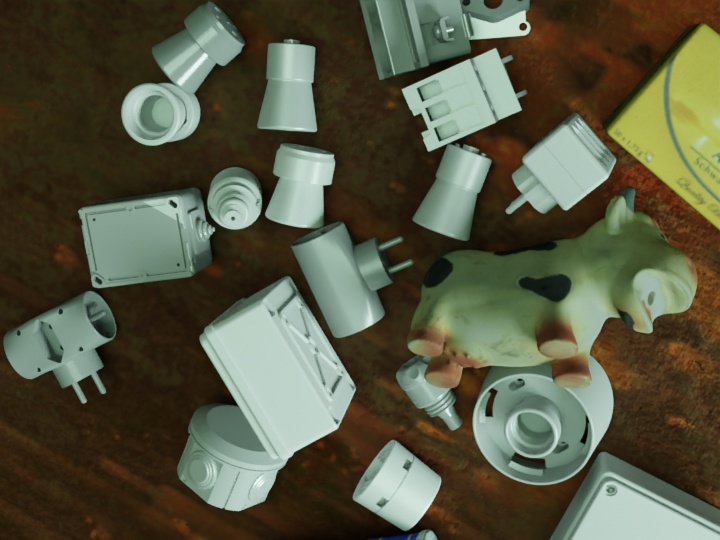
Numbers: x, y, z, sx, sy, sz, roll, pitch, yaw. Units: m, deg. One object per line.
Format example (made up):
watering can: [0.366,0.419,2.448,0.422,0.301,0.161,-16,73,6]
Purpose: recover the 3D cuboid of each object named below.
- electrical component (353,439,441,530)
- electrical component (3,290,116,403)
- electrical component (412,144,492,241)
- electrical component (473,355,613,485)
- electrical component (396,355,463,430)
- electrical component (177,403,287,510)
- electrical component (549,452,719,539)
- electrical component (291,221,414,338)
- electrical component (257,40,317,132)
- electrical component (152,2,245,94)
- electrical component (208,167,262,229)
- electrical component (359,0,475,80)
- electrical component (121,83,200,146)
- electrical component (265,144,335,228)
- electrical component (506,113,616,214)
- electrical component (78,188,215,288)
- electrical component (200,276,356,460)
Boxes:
electrical component: [0.029,0.166,0.827,0.047,0.055,0.055,36,104,-2]
electrical component: [-0.230,0.067,0.855,0.077,0.043,0.079,-26,95,13]
electrical component: [0.070,-0.059,0.784,0.044,0.044,0.065,21,98,5]
electrical component: [0.135,0.108,0.805,0.099,0.064,0.099,7,110,19]
electrical component: [0.057,0.094,0.818,0.035,0.035,0.061,-34,96,14]
electrical component: [-0.098,0.143,0.830,0.080,0.080,0.051,25,109,4]
electrical component: [0.204,0.210,0.804,0.109,0.056,0.108,27,104,3]
electrical component: [0.000,0.000,0.803,0.079,0.044,0.077,-23,100,11]
electrical component: [-0.052,-0.135,0.790,0.044,0.044,0.065,5,97,8]
electrical component: [-0.118,-0.164,0.792,0.055,0.045,0.045,-38,93,14]
electrical component: [-0.093,-0.049,0.796,0.040,0.078,0.040,-2,110,-4]
electrical component: [0.033,-0.201,0.750,0.063,0.079,0.121,-16,98,-10]
electrical component: [-0.147,-0.117,0.801,0.045,0.055,0.045,2,101,9]
electrical component: [-0.044,-0.063,0.799,0.045,0.045,0.055,13,102,7]
electrical component: [0.134,-0.066,0.759,0.077,0.066,0.047,-40,90,24]
electrical component: [-0.154,-0.026,0.816,0.096,0.061,0.061,-7,99,11]
electrical component: [-0.057,0.069,0.794,0.056,0.108,0.108,-30,95,11]
